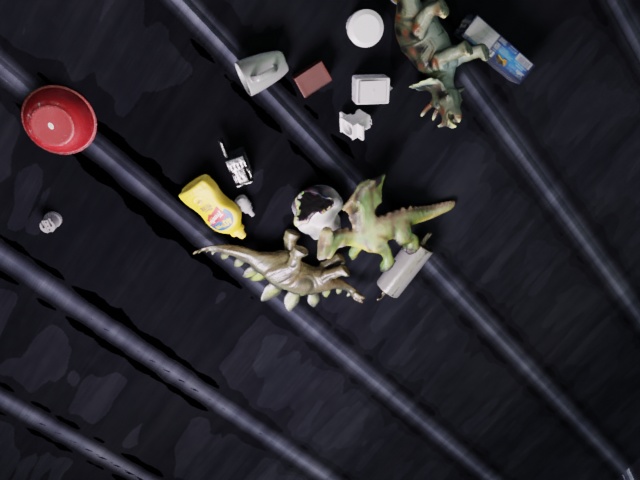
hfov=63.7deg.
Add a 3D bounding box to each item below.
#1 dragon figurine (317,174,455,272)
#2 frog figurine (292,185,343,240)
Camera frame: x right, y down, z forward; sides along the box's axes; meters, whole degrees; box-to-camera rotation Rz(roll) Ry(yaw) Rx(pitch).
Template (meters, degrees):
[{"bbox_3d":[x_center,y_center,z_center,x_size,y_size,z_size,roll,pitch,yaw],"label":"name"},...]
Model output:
[{"bbox_3d":[0.163,-0.061,1.304,0.413,0.237,0.124,-35,44,-11],"label":"dragon figurine"},{"bbox_3d":[0.004,-0.067,1.330,0.124,0.137,0.157,47,5,29],"label":"frog figurine"}]
